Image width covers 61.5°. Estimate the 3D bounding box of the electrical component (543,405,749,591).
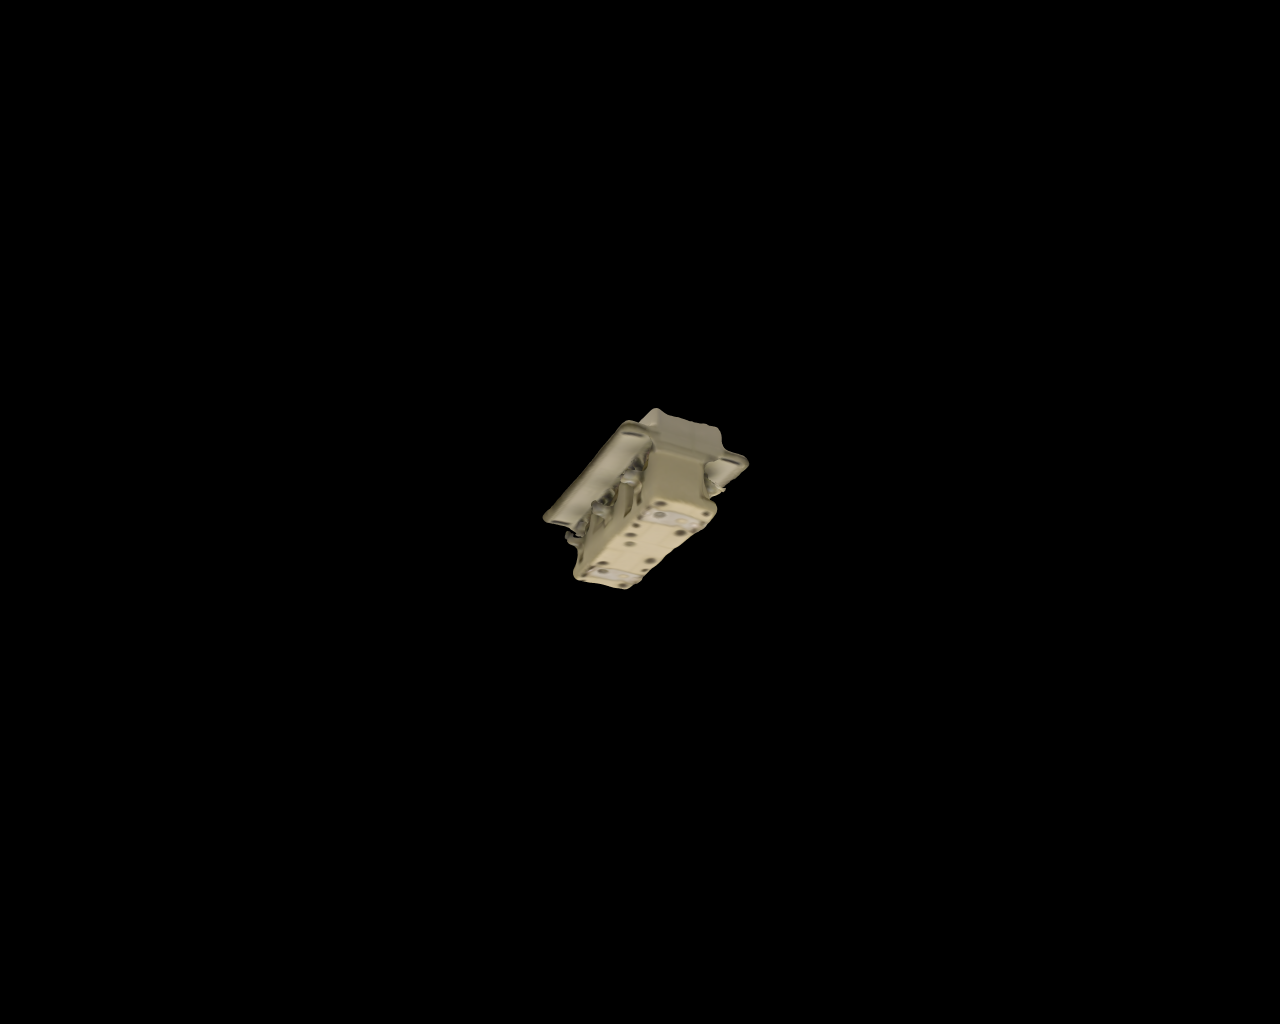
[{"bbox_3d":[0.001,-0.003,0.650,0.079,0.063,0.121,14,-32,-24],"label":"electrical component"}]
